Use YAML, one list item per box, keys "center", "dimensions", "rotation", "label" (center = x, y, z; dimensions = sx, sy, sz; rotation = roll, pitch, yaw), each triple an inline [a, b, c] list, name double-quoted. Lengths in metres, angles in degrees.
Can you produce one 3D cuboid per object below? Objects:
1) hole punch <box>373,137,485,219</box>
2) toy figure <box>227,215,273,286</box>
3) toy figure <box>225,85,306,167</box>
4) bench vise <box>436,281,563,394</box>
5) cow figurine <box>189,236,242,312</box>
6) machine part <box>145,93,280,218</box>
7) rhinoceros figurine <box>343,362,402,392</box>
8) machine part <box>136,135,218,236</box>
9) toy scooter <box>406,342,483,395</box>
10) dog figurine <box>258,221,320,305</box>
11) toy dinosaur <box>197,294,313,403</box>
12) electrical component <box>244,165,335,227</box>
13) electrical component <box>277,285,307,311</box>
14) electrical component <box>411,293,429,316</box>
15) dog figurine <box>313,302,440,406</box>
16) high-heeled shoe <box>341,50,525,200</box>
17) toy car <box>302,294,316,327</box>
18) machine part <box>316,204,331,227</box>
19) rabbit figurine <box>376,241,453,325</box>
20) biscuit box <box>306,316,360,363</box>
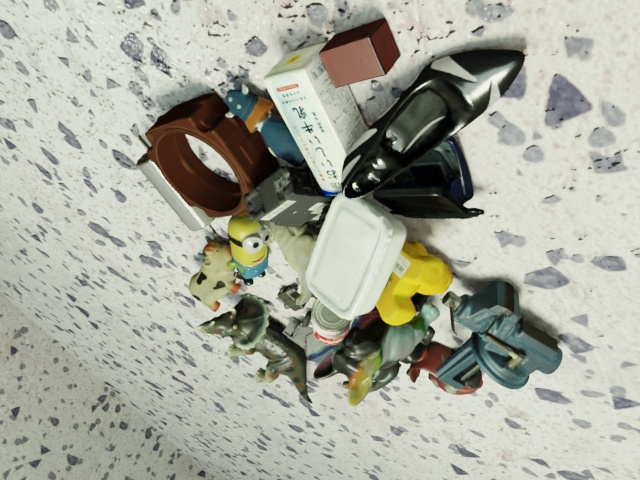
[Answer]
- center: [0.148, -0.082, 0.748]
  dimensions: [0.142, 0.092, 0.115]
  rotation: [-1, 161, 35]
  label: "hole punch"
- center: [-0.145, 0.018, 1.079]
  dimensions: [0.089, 0.082, 0.180]
  rotation: [24, 145, 9]
  label: "toy figure"
- center: [-0.078, -0.175, 0.819]
  dimensions: [0.154, 0.064, 0.058]
  rotation: [41, -178, -3]
  label: "toy figure"
- center: [0.270, 0.185, 0.910]
  dimensions: [0.223, 0.129, 0.240]
  rotation: [23, 130, -14]
  label: "bench vise"
- center: [-0.233, 0.070, 1.202]
  dimensions: [0.127, 0.085, 0.195]
  rotation: [32, 133, -18]
  label: "cow figurine"
- center: [-0.187, -0.136, 0.925]
  dimensions: [0.202, 0.087, 0.200]
  rotation: [-3, 132, 42]
  label: "machine part"
- center: [0.091, 0.244, 1.055]
  dimensions: [0.112, 0.073, 0.190]
  rotation: [-25, 145, 28]
  label: "rhinoceros figurine"
- center: [-0.271, -0.102, 1.039]
  dimensions: [0.079, 0.079, 0.243]
  rotation: [-5, 131, 41]
  label: "machine part"
- center: [0.231, 0.262, 1.085]
  dimensions: [0.184, 0.075, 0.135]
  rotation: [25, 145, 16]
  label: "toy scooter"
- center: [-0.004, -0.001, 0.949]
  dimensions: [0.172, 0.121, 0.190]
  rotation: [-18, 108, 8]
  label: "dog figurine"
- center: [-0.113, 0.275, 1.340]
  dimensions: [0.404, 0.131, 0.192]
  rotation: [38, 145, -18]
  label: "toy dinosaur"
- center: [-0.035, -0.067, 0.856]
  dimensions: [0.115, 0.134, 0.058]
  rotation: [-27, 69, 40]
  label: "electrical component"
- center: [-0.064, 0.129, 1.200]
  dimensions: [0.063, 0.021, 0.094]
  rotation: [43, 144, -14]
  label: "electrical component"
- center: [0.157, 0.103, 0.975]
  dimensions: [0.075, 0.048, 0.119]
  rotation: [-3, 132, 41]
  label: "electrical component"
- center: [0.090, 0.184, 0.889]
  dimensions: [0.109, 0.219, 0.191]
  rotation: [34, 146, 26]
  label: "dog figurine"
- center: [0.119, -0.132, 0.641]
  dimensions: [0.086, 0.145, 0.249]
  rotation: [43, 145, -15]
  label: "high-heeled shoe"
- center: [0.011, 0.159, 1.153]
  dimensions: [0.089, 0.053, 0.202]
  rotation: [24, 143, 6]
  label: "toy car"
- center: [0.042, -0.015, 0.869]
  dimensions: [0.039, 0.084, 0.138]
  rotation: [11, 162, 31]
  label: "machine part"
- center: [0.137, 0.054, 0.860]
  dimensions: [0.163, 0.173, 0.121]
  rotation: [34, 111, 43]
  label: "rabbit figurine"
- center: [0.057, 0.192, 1.092]
  dimensions: [0.062, 0.059, 0.203]
  rotation: [23, 138, -35]
  label: "biscuit box"
